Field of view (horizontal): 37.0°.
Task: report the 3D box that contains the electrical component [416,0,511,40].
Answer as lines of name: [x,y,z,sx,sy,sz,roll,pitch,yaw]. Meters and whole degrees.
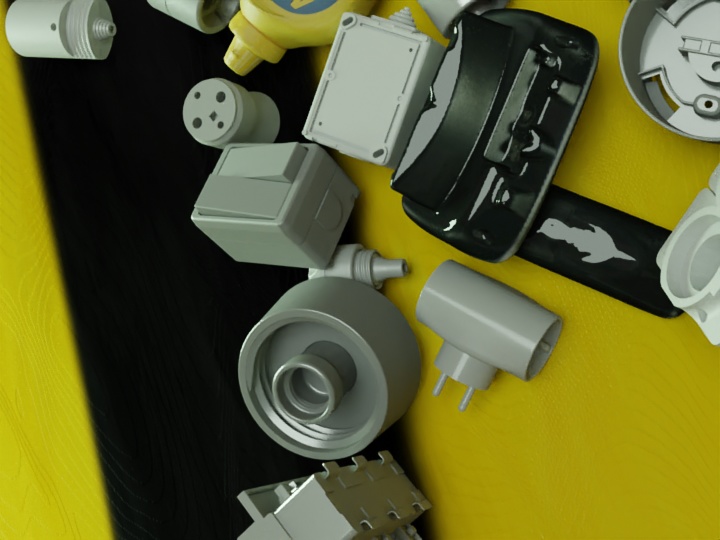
electrical component: [0.060,-0.174,0.655,0.055,0.055,0.047,-34,78,20]

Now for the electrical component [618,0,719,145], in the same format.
electrical component: [0.196,-0.116,0.581,0.099,0.064,0.099,-1,87,25]

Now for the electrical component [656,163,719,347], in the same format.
electrical component: [0.218,-0.036,0.528,0.062,0.089,0.150,21,115,-17]

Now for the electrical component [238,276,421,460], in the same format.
electrical component: [-0.023,0.064,0.660,0.108,0.060,0.108,7,110,20]

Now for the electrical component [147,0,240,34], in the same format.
electrical component: [-0.112,-0.194,0.737,0.047,0.055,0.055,33,101,19]

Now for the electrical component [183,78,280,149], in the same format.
electrical component: [-0.086,-0.102,0.719,0.045,0.055,0.045,-1,87,25]

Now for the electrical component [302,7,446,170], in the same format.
electrical component: [0.017,-0.114,0.667,0.062,0.061,0.096,23,97,24]

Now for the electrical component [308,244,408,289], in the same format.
electrical component: [0.000,0.000,0.685,0.061,0.035,0.035,-3,86,23]

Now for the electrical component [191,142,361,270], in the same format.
electrical component: [-0.060,-0.044,0.684,0.096,0.061,0.061,5,63,38]

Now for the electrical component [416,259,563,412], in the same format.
electrical component: [0.069,0.046,0.645,0.077,0.043,0.079,29,101,24]

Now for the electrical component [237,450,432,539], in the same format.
electrical component: [-0.009,0.147,0.634,0.063,0.121,0.078,-45,70,14]

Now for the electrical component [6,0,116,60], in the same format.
electrical component: [-0.214,-0.177,0.790,0.081,0.043,0.043,7,91,25]
